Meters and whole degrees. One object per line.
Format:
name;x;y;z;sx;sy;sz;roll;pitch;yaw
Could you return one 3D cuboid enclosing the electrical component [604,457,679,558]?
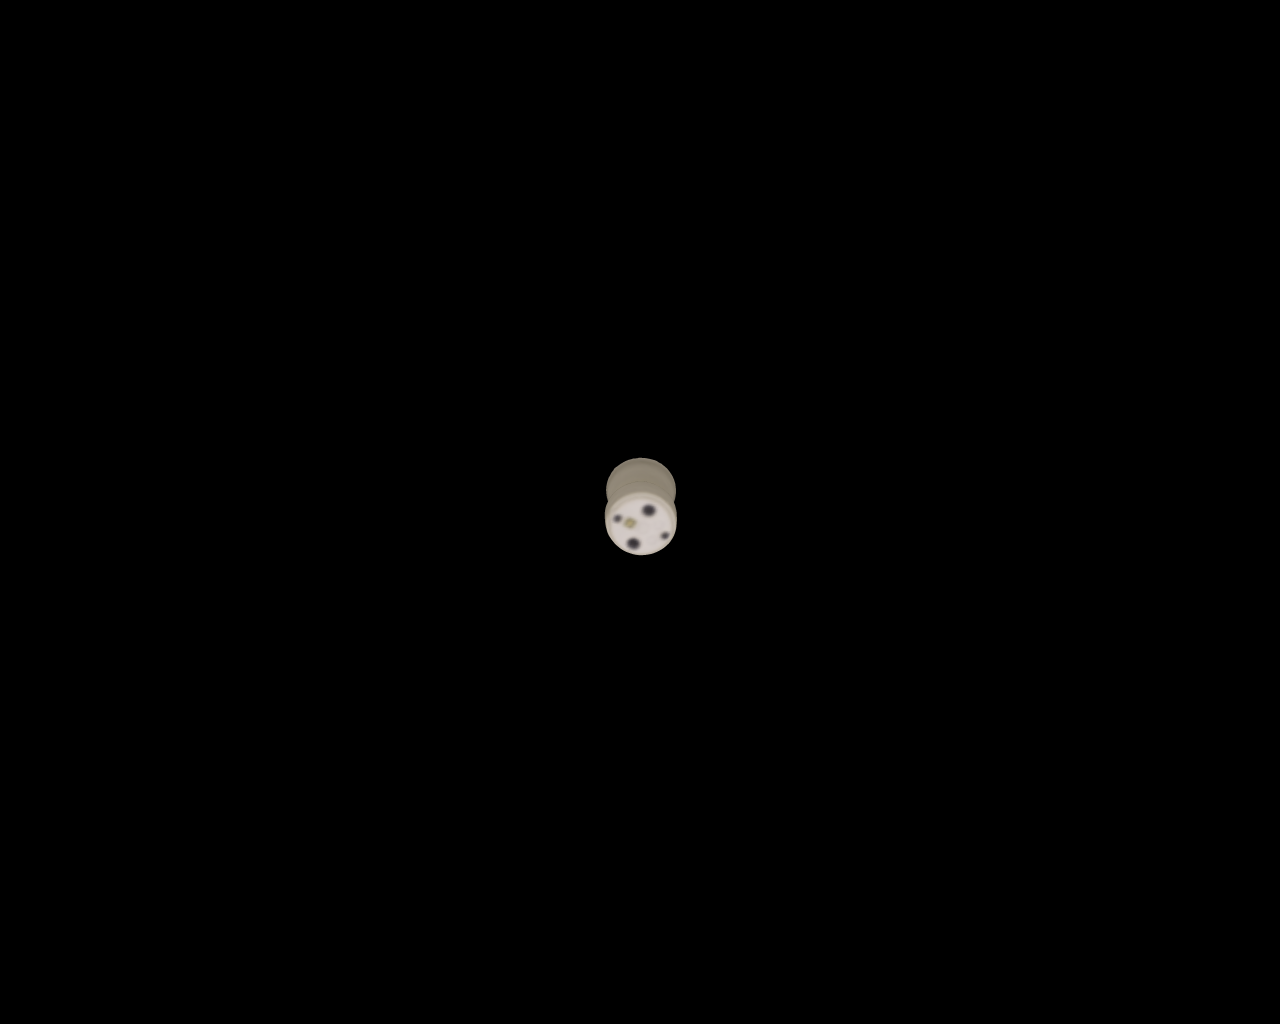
electrical component;0.001;-0.003;0.650;0.045;0.044;0.055;0;25;0
